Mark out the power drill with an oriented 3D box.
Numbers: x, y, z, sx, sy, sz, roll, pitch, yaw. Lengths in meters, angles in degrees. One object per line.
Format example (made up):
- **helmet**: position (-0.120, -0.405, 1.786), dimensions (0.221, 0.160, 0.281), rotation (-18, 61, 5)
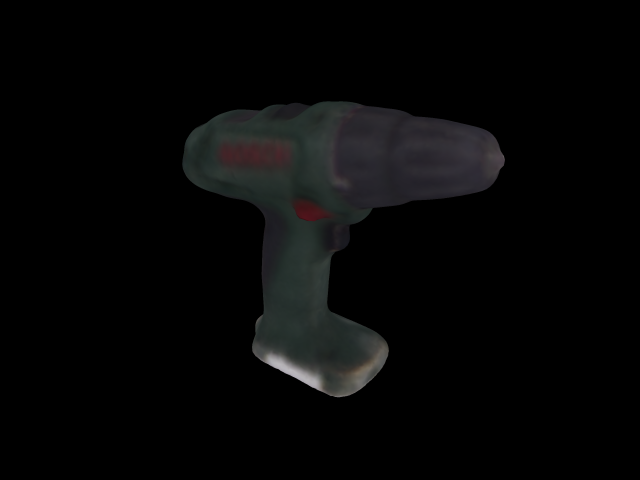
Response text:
- **power drill**: position (0.004, 0.001, 0.400), dimensions (0.228, 0.208, 0.076), rotation (19, 36, 29)
